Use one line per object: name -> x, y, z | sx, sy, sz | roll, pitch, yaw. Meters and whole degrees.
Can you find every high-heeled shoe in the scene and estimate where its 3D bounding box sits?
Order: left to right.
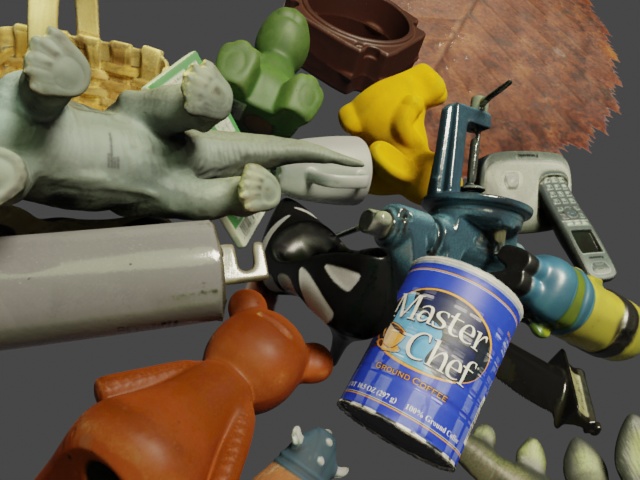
high-heeled shoe -> -0.001, -0.001, 0.493 | 0.086, 0.145, 0.249 | -4, 43, -20

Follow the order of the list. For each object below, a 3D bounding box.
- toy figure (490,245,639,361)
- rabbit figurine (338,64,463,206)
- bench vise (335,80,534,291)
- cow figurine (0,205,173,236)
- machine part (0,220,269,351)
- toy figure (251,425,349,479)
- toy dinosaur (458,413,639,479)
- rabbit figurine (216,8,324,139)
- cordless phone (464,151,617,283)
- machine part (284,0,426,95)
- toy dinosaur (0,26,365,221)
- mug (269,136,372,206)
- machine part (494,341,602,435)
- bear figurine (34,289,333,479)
toy figure -> 0.255, 0.069, 0.551 | 0.180, 0.082, 0.089 | 28, 19, -25
rabbit figurine -> 0.110, -0.114, 0.674 | 0.162, 0.122, 0.173 | -26, 81, -35
bench vise -> 0.142, -0.049, 0.585 | 0.223, 0.129, 0.240 | 12, 82, -18
cow figurine -> -0.217, 0.013, 0.457 | 0.195, 0.085, 0.127 | -5, 57, -20
machine part -> -0.155, 0.031, 0.375 | 0.243, 0.079, 0.079 | -5, 51, -19
toy figure -> -0.032, 0.197, 0.373 | 0.058, 0.064, 0.154 | -4, 31, 29
toy dinosaur -> 0.271, 0.241, 0.389 | 0.472, 0.104, 0.198 | 22, 53, 20
rabbit figurine -> -0.052, -0.196, 0.658 | 0.121, 0.159, 0.170 | 19, 64, -5
cordless phone -> 0.269, -0.020, 0.664 | 0.146, 0.088, 0.184 | -3, 55, -22
machine part -> 0.051, -0.329, 0.863 | 0.202, 0.087, 0.201 | 37, 47, 13
toy dinosaur -> -0.166, -0.069, 0.411 | 0.404, 0.131, 0.192 | 10, -2, -43
mug -> -0.001, -0.074, 0.604 | 0.107, 0.080, 0.110 | -3, 25, -23
machine part -> 0.211, 0.131, 0.521 | 0.139, 0.039, 0.084 | 28, 43, -14
bear figurine -> -0.088, 0.128, 0.397 | 0.120, 0.131, 0.196 | 36, 29, 12
